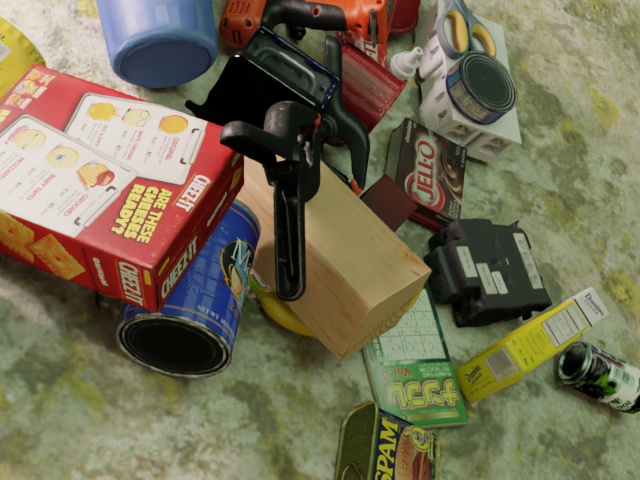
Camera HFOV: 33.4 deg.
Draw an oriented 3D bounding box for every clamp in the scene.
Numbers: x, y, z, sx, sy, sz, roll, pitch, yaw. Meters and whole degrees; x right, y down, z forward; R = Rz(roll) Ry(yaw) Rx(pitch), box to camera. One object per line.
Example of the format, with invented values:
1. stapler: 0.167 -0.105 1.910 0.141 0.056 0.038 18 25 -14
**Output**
1. clamp: -0.028 -0.053 0.940 0.209 0.036 0.164 -62 140 -63
2. clamp: 0.009 -0.130 1.147 0.171 0.120 0.039 51 18 -4

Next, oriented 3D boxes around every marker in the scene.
1. marker: -0.038 -0.289 1.263 0.020 0.020 0.121 1 63 -35

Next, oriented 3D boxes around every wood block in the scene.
1. wood block: -0.007 0.002 1.024 0.090 0.090 0.206 -28 66 -41

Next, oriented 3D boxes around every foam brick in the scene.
1. foam brick: 0.057 -0.024 1.149 0.053 0.051 0.078 47 47 -2

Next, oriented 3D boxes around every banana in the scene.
1. banana: 0.024 0.065 1.068 0.197 0.037 0.069 3 69 -25

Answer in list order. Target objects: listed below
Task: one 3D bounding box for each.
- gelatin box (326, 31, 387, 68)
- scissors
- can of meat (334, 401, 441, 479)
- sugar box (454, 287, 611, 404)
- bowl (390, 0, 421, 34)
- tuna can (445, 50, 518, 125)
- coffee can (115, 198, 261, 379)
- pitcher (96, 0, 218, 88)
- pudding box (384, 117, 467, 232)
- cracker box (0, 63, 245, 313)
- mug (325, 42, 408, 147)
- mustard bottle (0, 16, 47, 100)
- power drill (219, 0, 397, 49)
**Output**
1. gelatin box: 0.044 -0.223 1.274 0.073 0.030 0.089 21 54 -25
2. scissors: 0.184 -0.296 1.344 0.096 0.016 0.201 26 51 -23
3. can of meat: 0.065 0.216 1.007 0.083 0.058 0.102 27 51 -23
4. sugar box: 0.232 0.112 1.163 0.175 0.094 0.048 -27 81 -43
5. bowl: 0.070 -0.332 1.322 0.162 0.055 0.162 22 42 -22
6. tuna can: 0.191 -0.180 1.266 0.086 0.034 0.086 17 55 -27
7. coffee can: -0.115 0.038 0.953 0.102 0.103 0.140 26 51 -20
8. pitcher: -0.180 -0.287 1.083 0.149 0.145 0.243 0 66 -31
9. pudding box: 0.120 -0.074 1.233 0.090 0.039 0.113 26 51 -20
10. cracker box: -0.193 -0.048 0.904 0.214 0.072 0.164 20 53 13
11. mug: 0.032 -0.158 1.195 0.081 0.093 0.117 37 75 -5
12. mustard bottle: -0.329 -0.124 0.929 0.096 0.058 0.191 39 48 -9
13. power drill: -0.009 -0.279 1.196 0.188 0.057 0.184 3 50 11
